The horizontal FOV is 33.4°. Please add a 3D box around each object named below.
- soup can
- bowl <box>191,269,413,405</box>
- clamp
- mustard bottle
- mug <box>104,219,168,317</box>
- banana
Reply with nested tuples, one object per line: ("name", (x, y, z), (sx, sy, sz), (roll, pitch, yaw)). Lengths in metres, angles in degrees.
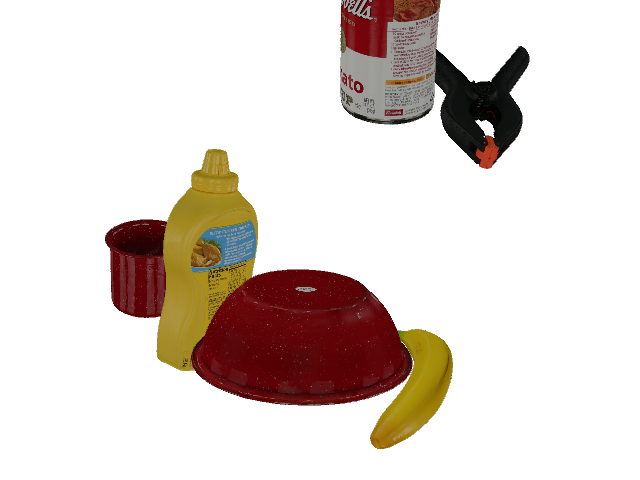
("soup can", (0.047, -0.139, 0.724), (0.068, 0.102, 0.068), (0, 36, 0))
("bowl", (-0.012, 0.060, 0.769), (0.162, 0.055, 0.162), (2, 16, -1))
("clamp", (0.145, -0.142, 1.049), (0.120, 0.171, 0.039), (6, -44, 5))
("mustard bottle", (-0.098, 0.014, 0.948), (0.058, 0.192, 0.096), (19, 21, 39))
("mug", (-0.200, 0.028, 1.192), (0.093, 0.081, 0.117), (-19, 35, -39))
("banana", (0.091, 0.133, 1.007), (0.070, 0.037, 0.197), (-22, 18, 17))
